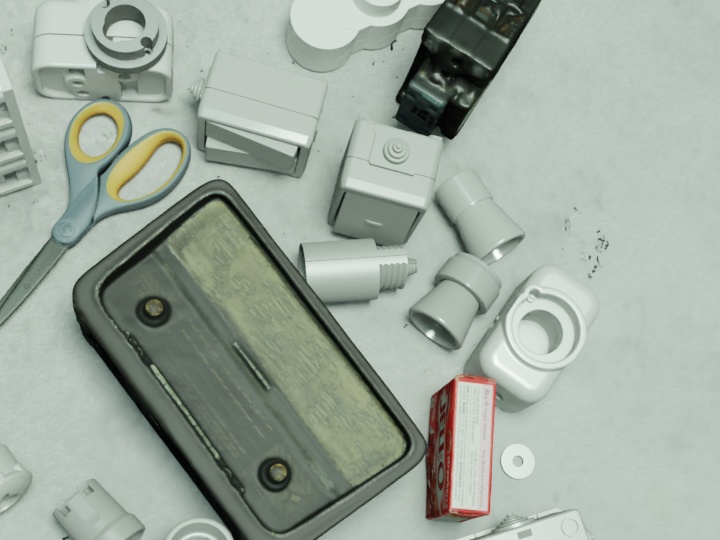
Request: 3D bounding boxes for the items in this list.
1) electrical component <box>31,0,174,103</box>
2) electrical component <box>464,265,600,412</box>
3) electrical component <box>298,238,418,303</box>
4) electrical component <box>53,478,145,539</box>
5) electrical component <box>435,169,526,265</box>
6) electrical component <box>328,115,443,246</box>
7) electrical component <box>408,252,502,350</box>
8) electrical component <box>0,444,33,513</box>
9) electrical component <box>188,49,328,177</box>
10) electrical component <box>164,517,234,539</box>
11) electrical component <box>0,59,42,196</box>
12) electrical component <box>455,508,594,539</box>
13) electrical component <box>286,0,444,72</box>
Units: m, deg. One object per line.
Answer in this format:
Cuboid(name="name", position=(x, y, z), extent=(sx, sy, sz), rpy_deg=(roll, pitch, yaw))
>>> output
Cuboid(name="electrical component", position=(-0.181, -0.158, 0.762), extent=(0.095, 0.053, 0.059), rpy_deg=(1, 74, -9))
Cuboid(name="electrical component", position=(0.120, 0.047, 0.747), extent=(0.054, 0.059, 0.095), rpy_deg=(36, 72, 2))
Cuboid(name="electrical component", position=(0.000, 0.000, 0.750), extent=(0.081, 0.043, 0.043), rpy_deg=(-4, 74, -10))
Cuboid(name="electrical component", position=(-0.166, 0.160, 0.680), extent=(0.046, 0.040, 0.040), rpy_deg=(44, 72, 12))
Cuboid(name="electrical component", position=(0.084, -0.040, 0.777), extent=(0.044, 0.044, 0.065), rpy_deg=(-28, 75, -16))
Cuboid(name="electrical component", position=(0.016, -0.059, 0.742), extent=(0.062, 0.096, 0.061), rpy_deg=(15, 72, -4))
Cuboid(name="electrical component", position=(0.067, 0.021, 0.753), extent=(0.045, 0.045, 0.055), rpy_deg=(38, 71, 3))
Cuboid(name="electrical component", position=(-0.241, 0.123, 0.676), extent=(0.048, 0.048, 0.062), rpy_deg=(-36, 76, -17))
Cuboid(name="electrical component", position=(-0.077, -0.108, 0.760), extent=(0.096, 0.061, 0.061), rpy_deg=(15, 72, -4))
Cuboid(name="electrical component", position=(-0.102, 0.186, 0.667), extent=(0.044, 0.065, 0.044), rpy_deg=(6, 55, -8))
Cuboid(name="electrical component", position=(-0.256, -0.110, 0.686), extent=(0.062, 0.150, 0.089), rpy_deg=(-21, 78, -15))
Cuboid(name="electrical component", position=(0.112, 0.209, 0.704), extent=(0.100, 0.048, 0.099), rpy_deg=(-14, 76, -13))
Cuboid(name="electrical component", position=(0.012, -0.202, 0.795), extent=(0.138, 0.073, 0.052), rpy_deg=(-27, 80, -15))
